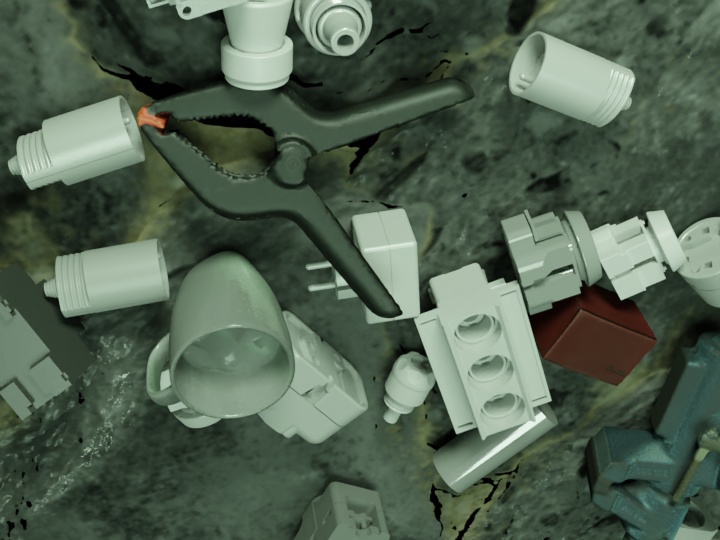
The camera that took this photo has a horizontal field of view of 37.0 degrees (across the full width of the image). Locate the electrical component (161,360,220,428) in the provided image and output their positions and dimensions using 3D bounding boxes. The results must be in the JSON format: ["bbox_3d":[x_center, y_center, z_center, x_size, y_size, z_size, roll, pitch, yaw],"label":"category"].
[{"bbox_3d":[-0.124,0.084,0.802,0.066,0.048,0.055,-19,118,2],"label":"electrical component"}]

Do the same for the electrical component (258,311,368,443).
[{"bbox_3d":[-0.047,0.084,0.812,0.059,0.053,0.095,-37,123,15],"label":"electrical component"}]

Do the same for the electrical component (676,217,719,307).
[{"bbox_3d":[0.272,-0.004,0.815,0.055,0.055,0.047,-37,127,14],"label":"electrical component"}]

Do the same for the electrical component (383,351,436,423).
[{"bbox_3d":[0.035,0.096,0.849,0.035,0.035,0.061,13,123,-20],"label":"electrical component"}]

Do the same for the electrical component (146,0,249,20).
[{"bbox_3d":[-0.090,-0.176,0.616,0.081,0.063,0.042,-17,125,1],"label":"electrical component"}]

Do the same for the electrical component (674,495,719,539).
[{"bbox_3d":[0.289,0.242,0.997,0.081,0.042,0.063,11,125,-17],"label":"electrical component"}]

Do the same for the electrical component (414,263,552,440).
[{"bbox_3d":[0.092,0.060,0.817,0.079,0.063,0.121,-20,126,2],"label":"electrical component"}]

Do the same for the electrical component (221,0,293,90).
[{"bbox_3d":[-0.063,-0.143,0.656,0.045,0.045,0.055,-3,125,-9],"label":"electrical component"}]

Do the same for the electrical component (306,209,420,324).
[{"bbox_3d":[0.000,0.000,0.767,0.077,0.047,0.065,-8,126,-5],"label":"electrical component"}]

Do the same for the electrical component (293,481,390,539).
[{"bbox_3d":[-0.020,0.229,0.916,0.050,0.055,0.089,19,119,-22],"label":"electrical component"}]

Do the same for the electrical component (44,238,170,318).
[{"bbox_3d":[-0.175,0.006,0.738,0.081,0.043,0.043,-10,126,-4],"label":"electrical component"}]

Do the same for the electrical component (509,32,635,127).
[{"bbox_3d":[0.145,-0.123,0.712,0.081,0.043,0.043,17,120,-21],"label":"electrical component"}]

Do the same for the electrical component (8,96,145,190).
[{"bbox_3d":[-0.182,-0.077,0.679,0.081,0.043,0.043,-18,126,1],"label":"electrical component"}]

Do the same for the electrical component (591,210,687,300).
[{"bbox_3d":[0.209,-0.014,0.800,0.055,0.048,0.066,-25,126,16],"label":"electrical component"}]

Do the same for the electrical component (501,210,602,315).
[{"bbox_3d":[0.140,-0.010,0.782,0.057,0.058,0.078,-19,126,5],"label":"electrical component"}]

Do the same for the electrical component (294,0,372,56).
[{"bbox_3d":[-0.013,-0.150,0.651,0.048,0.062,0.048,-5,125,-8],"label":"electrical component"}]
